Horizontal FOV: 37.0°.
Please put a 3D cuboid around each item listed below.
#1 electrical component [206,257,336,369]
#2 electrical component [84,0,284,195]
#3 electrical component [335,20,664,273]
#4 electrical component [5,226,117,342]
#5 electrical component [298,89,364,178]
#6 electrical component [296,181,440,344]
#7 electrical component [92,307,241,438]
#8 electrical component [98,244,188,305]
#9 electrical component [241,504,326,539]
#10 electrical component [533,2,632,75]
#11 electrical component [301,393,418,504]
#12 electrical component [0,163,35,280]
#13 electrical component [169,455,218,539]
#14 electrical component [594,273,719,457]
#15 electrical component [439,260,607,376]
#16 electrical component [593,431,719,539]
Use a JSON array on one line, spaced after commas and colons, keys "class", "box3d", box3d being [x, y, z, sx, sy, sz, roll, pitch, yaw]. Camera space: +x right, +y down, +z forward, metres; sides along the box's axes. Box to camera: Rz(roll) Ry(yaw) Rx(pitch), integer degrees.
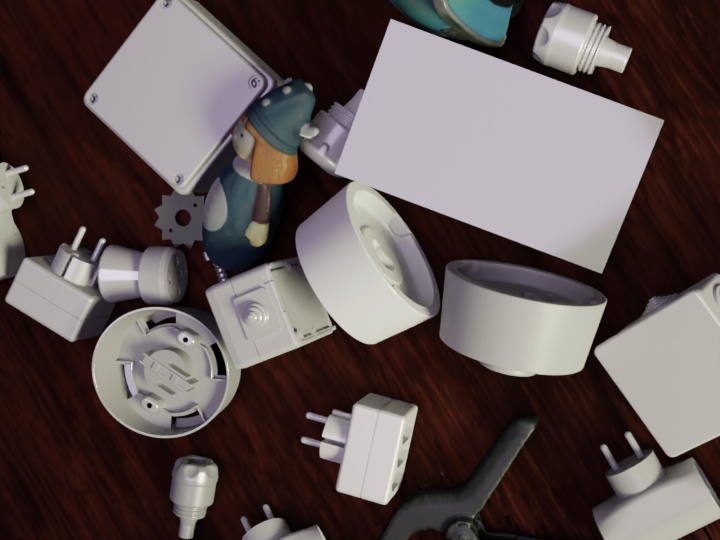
[{"class": "electrical component", "box3d": [-0.068, 0.031, 0.766, 0.061, 0.096, 0.061, -22, 88, 17]}, {"class": "electrical component", "box3d": [-0.127, -0.129, 0.791, 0.109, 0.056, 0.108, 43, 102, 8]}, {"class": "electrical component", "box3d": [0.091, -0.083, 0.723, 0.186, 0.060, 0.105, 21, 98, 2]}, {"class": "electrical component", "box3d": [-0.221, 0.005, 0.829, 0.066, 0.047, 0.076, 30, 100, 11]}, {"class": "electrical component", "box3d": [-0.012, -0.101, 0.771, 0.048, 0.048, 0.062, 40, 93, 9]}, {"class": "electrical component", "box3d": [0.000, 0.000, 0.744, 0.060, 0.108, 0.108, -32, 85, 20]}, {"class": "electrical component", "box3d": [-0.141, 0.074, 0.804, 0.099, 0.064, 0.099, 1, 94, 14]}, {"class": "electrical component", "box3d": [-0.164, 0.004, 0.816, 0.055, 0.045, 0.045, 2, 94, 14]}, {"class": "electrical component", "box3d": [-0.064, 0.212, 0.801, 0.077, 0.044, 0.079, -28, 57, -6]}, {"class": "electrical component", "box3d": [0.151, -0.152, 0.726, 0.062, 0.043, 0.043, 23, 99, 11]}, {"class": "electrical component", "box3d": [-0.005, 0.124, 0.782, 0.077, 0.047, 0.065, 13, 97, 13]}, {"class": "electrical component", "box3d": [-0.288, -0.061, 0.839, 0.074, 0.052, 0.138, -14, 91, 14]}, {"class": "electrical component", "box3d": [-0.129, 0.175, 0.823, 0.035, 0.035, 0.061, 12, 98, 13]}, {"class": "electrical component", "box3d": [0.219, 0.061, 0.705, 0.100, 0.048, 0.099, -39, 83, 40]}, {"class": "electrical component", "box3d": [0.105, 0.036, 0.720, 0.108, 0.108, 0.060, 14, 103, 13]}, {"class": "electrical component", "box3d": [0.194, 0.149, 0.735, 0.077, 0.043, 0.079, -31, 86, 14]}]
